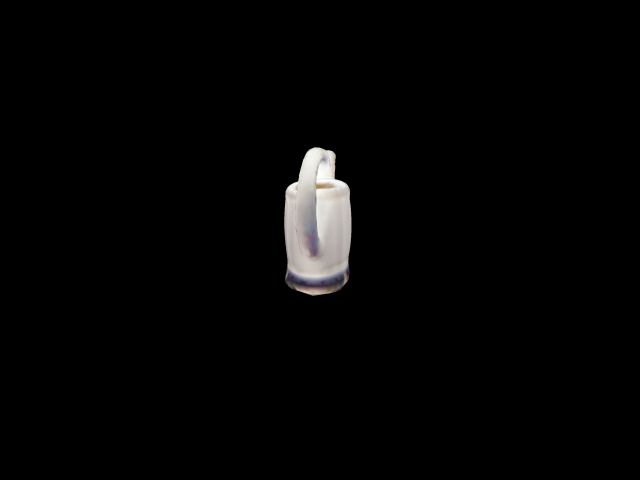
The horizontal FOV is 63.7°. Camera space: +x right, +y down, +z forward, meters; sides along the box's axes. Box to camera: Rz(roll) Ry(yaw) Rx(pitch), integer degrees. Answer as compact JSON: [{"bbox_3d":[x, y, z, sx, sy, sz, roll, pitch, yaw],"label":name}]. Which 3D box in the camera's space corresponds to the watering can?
[{"bbox_3d":[0.003,-0.043,0.850,0.104,0.222,0.351,1,13,7],"label":"watering can"}]
